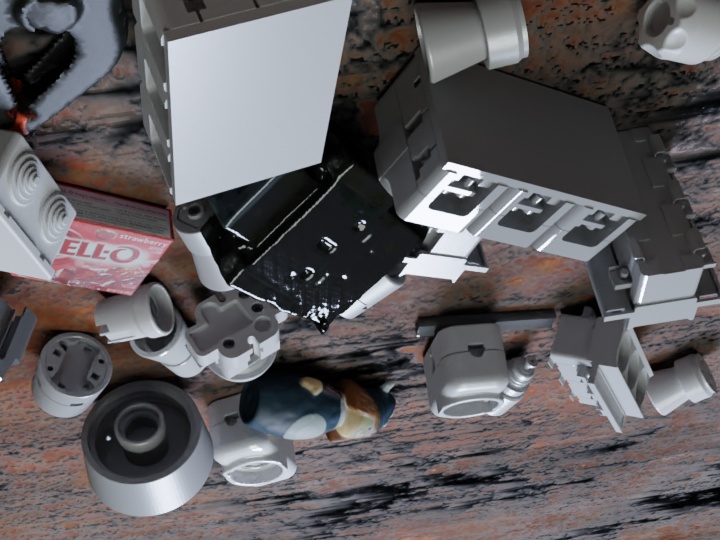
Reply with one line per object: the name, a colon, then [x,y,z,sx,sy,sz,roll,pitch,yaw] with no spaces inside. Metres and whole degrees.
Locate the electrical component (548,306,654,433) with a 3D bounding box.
electrical component: [0.212,0.083,0.944,0.063,0.078,0.121,8,157,29]

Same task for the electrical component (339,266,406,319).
electrical component: [0.000,0.000,0.771,0.047,0.055,0.055,-30,143,23]

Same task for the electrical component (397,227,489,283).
electrical component: [0.056,-0.028,0.755,0.081,0.042,0.063,6,140,-25]

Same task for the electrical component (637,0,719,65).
electrical component: [0.195,-0.139,0.619,0.062,0.043,0.043,5,144,-26]

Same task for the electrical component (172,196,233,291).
electrical component: [-0.099,-0.021,0.723,0.044,0.044,0.065,-15,143,7]

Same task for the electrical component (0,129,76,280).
electrical component: [-0.223,-0.043,0.620,0.100,0.048,0.099,10,153,16]

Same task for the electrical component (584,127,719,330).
electrical component: [0.185,-0.031,0.712,0.079,0.121,0.063,-9,145,-1]

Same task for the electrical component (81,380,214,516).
electrical component: [-0.179,0.142,0.896,0.108,0.108,0.060,-7,142,-5]

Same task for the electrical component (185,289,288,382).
electrical component: [-0.092,0.050,0.815,0.078,0.058,0.057,-30,156,-19]

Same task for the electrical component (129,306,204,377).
electrical component: [-0.144,0.058,0.833,0.044,0.044,0.065,-17,152,10]

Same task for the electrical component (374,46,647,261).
electrical component: [0.089,-0.066,0.660,0.150,0.089,0.061,11,142,-30]

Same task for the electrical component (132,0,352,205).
electrical component: [-0.064,-0.106,0.552,0.089,0.061,0.150,-18,159,-16]

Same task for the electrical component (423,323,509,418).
electrical component: [0.090,0.090,0.915,0.054,0.059,0.095,-4,157,-10]

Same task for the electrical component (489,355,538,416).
electrical component: [0.134,0.101,0.978,0.040,0.040,0.078,9,143,-28]

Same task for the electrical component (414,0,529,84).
electrical component: [0.061,-0.131,0.593,0.055,0.045,0.045,-13,148,3]

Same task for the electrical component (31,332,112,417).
electrical component: [-0.226,0.083,0.837,0.055,0.055,0.047,8,147,-26]

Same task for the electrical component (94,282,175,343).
electrical component: [-0.166,0.033,0.789,0.046,0.040,0.040,-14,148,16]

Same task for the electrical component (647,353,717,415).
electrical component: [0.308,0.109,1.035,0.055,0.045,0.045,-28,143,26]

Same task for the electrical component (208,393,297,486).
electrical component: [-0.098,0.159,0.985,0.054,0.059,0.095,-17,147,11]
